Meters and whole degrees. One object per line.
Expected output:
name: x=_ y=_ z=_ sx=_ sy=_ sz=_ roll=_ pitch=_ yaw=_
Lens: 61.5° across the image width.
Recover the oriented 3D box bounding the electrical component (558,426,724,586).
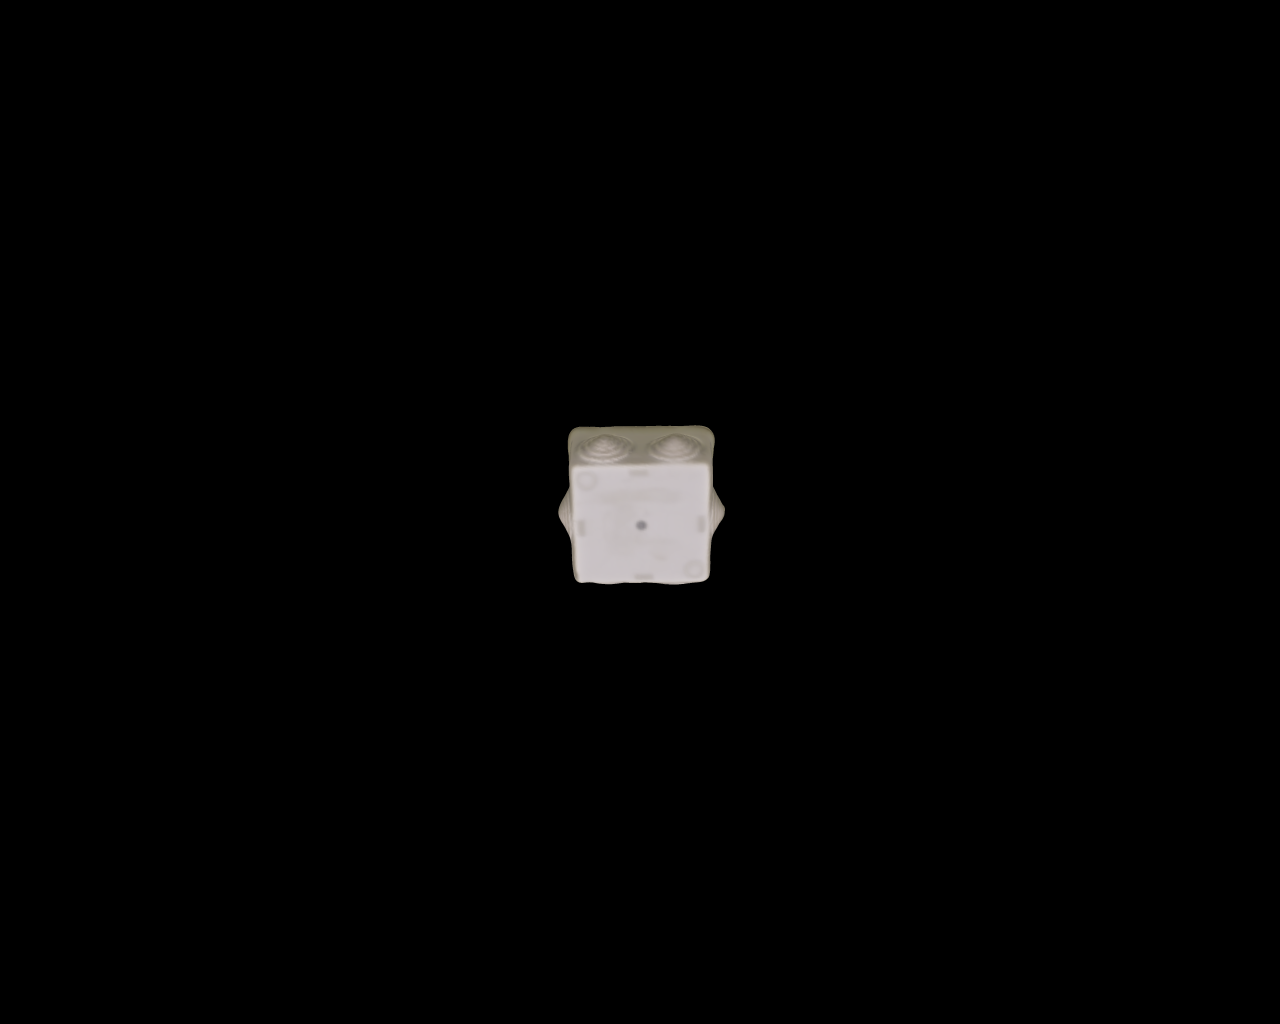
electrical component: x=0.001 y=-0.003 z=0.650 sx=0.100 sy=0.099 sz=0.048 roll=0 pitch=28 yaw=0
